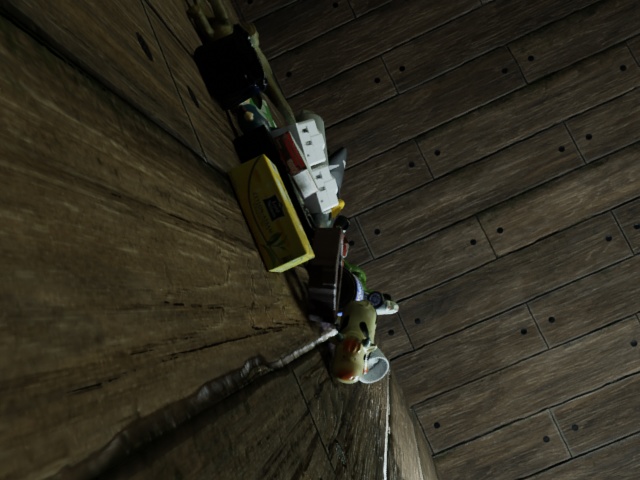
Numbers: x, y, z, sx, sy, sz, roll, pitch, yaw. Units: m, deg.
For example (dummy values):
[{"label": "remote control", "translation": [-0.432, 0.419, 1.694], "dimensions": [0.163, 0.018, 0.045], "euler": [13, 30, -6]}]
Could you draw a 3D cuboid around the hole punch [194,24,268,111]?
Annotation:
[{"label": "hole punch", "translation": [-0.169, -0.326, 1.045], "dimensions": [0.092, 0.116, 0.142], "euler": [93, -26, -82]}]

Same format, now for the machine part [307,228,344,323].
[{"label": "machine part", "translation": [0.010, 0.063, 0.994], "dimensions": [0.179, 0.056, 0.179], "euler": [3, 91, -86]}]

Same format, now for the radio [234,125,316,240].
[{"label": "radio", "translation": [-0.082, -0.097, 1.052], "dimensions": [0.131, 0.073, 0.229], "euler": [42, 24, -80]}]

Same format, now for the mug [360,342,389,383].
[{"label": "mug", "translation": [0.103, 0.272, 1.297], "dimensions": [0.109, 0.081, 0.107], "euler": [64, -5, -34]}]

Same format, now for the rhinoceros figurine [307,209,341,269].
[{"label": "rhinoceros figurine", "translation": [-0.003, -0.004, 1.255], "dimensions": [0.112, 0.073, 0.190], "euler": [-24, 118, -60]}]

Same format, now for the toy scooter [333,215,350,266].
[{"label": "toy scooter", "translation": [0.026, 0.030, 1.403], "dimensions": [0.135, 0.075, 0.184], "euler": [142, -33, -72]}]

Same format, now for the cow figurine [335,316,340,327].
[{"label": "cow figurine", "translation": [0.065, 0.187, 1.317], "dimensions": [0.098, 0.068, 0.167], "euler": [62, 2, 0]}]

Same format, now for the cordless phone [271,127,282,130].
[{"label": "cordless phone", "translation": [-0.089, -0.146, 1.211], "dimensions": [0.146, 0.089, 0.184], "euler": [55, 16, -68]}]

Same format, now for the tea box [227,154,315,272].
[{"label": "tea box", "translation": [-0.075, -0.038, 0.847], "dimensions": [0.098, 0.068, 0.169], "euler": [36, 31, -80]}]

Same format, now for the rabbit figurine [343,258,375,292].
[{"label": "rabbit figurine", "translation": [0.071, 0.118, 1.486], "dimensions": [0.159, 0.121, 0.170], "euler": [44, 22, -4]}]

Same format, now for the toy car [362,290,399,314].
[{"label": "toy car", "translation": [0.090, 0.132, 1.266], "dimensions": [0.202, 0.056, 0.073], "euler": [18, -2, 30]}]

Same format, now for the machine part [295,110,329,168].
[{"label": "machine part", "translation": [-0.022, -0.210, 1.263], "dimensions": [0.079, 0.079, 0.243], "euler": [57, 24, -63]}]

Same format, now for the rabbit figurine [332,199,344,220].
[{"label": "rabbit figurine", "translation": [-0.022, -0.076, 1.360], "dimensions": [0.162, 0.122, 0.173], "euler": [-28, 123, -47]}]

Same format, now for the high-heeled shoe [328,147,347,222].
[{"label": "high-heeled shoe", "translation": [0.044, -0.128, 1.520], "dimensions": [0.086, 0.248, 0.145], "euler": [4, 30, -47]}]

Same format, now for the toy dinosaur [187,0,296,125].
[{"label": "toy dinosaur", "translation": [-0.170, -0.403, 1.226], "dimensions": [0.471, 0.105, 0.198], "euler": [56, -2, 19]}]

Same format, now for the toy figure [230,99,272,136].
[{"label": "toy figure", "translation": [-0.155, -0.264, 1.112], "dimensions": [0.154, 0.058, 0.064], "euler": [57, -33, 14]}]

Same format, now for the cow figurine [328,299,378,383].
[{"label": "cow figurine", "translation": [0.066, 0.185, 0.998], "dimensions": [0.195, 0.086, 0.127], "euler": [-68, 164, -54]}]
